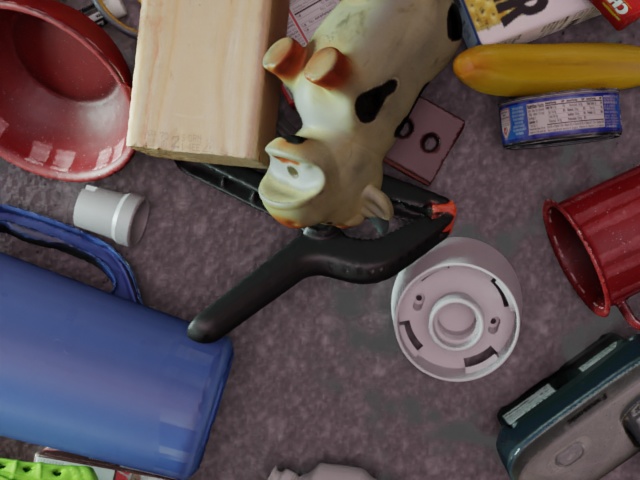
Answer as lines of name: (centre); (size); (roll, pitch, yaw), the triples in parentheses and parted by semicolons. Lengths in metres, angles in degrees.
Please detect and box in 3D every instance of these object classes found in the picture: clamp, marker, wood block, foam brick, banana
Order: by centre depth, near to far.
wood block: (-0.071, -0.158, 0.744); (0.090, 0.091, 0.206); (6, 89, 6)
banana: (0.169, -0.124, 0.758); (0.197, 0.070, 0.037); (-6, 85, -22)
clamp: (-0.005, 0.001, 0.772); (0.210, 0.036, 0.164); (1, 58, -2)
foam brick: (0.061, -0.080, 0.786); (0.078, 0.051, 0.053); (29, 91, 2)
marker: (-0.205, -0.155, 0.816); (0.121, 0.020, 0.020); (-25, 89, 3)

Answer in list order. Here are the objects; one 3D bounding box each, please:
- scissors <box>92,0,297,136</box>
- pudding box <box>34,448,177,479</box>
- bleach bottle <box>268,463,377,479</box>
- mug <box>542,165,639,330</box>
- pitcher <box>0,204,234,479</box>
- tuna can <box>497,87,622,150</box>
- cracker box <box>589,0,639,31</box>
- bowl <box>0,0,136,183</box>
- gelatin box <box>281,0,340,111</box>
scissors: (-0.076, -0.157, 0.810); (0.201, 0.016, 0.096); (30, 77, -8)
pudding box: (-0.164, 0.209, 0.805); (0.113, 0.039, 0.090); (9, 93, 5)
bleach bottle: (0.068, 0.244, 0.783); (0.251, 0.068, 0.102); (27, 92, 5)
mug: (0.222, 0.007, 0.759); (0.081, 0.093, 0.117); (-25, 78, -2)
pitcher: (-0.187, 0.078, 0.770); (0.243, 0.145, 0.149); (17, 103, -1)
tuna can: (0.172, -0.086, 0.764); (0.086, 0.086, 0.034); (-6, 91, 3)
cracker box: (0.224, -0.273, 0.705); (0.213, 0.072, 0.164); (-44, 92, -6)
bowl: (-0.195, -0.119, 0.772); (0.162, 0.162, 0.055); (20, 49, 3)
gelatin box: (-0.011, -0.153, 0.801); (0.073, 0.030, 0.089); (-30, 86, 2)
